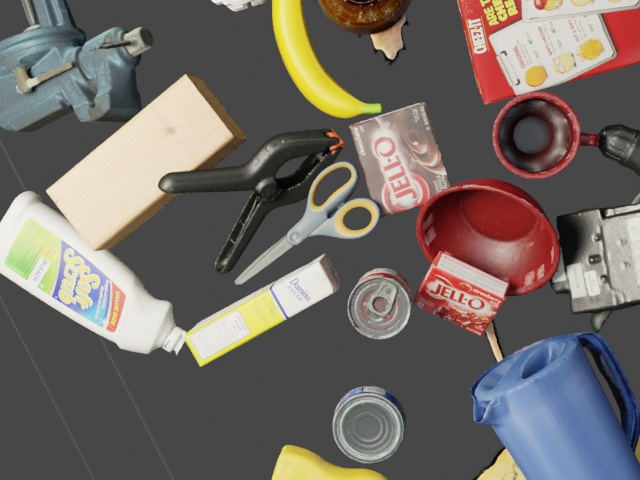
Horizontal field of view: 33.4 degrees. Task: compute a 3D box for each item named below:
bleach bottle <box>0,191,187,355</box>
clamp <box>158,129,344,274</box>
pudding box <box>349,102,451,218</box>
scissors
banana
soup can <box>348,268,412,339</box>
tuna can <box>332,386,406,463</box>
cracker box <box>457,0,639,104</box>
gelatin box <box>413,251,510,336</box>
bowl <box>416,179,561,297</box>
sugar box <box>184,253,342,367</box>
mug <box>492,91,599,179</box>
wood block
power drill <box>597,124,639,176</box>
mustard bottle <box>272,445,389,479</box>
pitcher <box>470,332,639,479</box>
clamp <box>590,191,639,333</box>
[{"bbox_3d":[-0.262,0.050,1.252,0.251,0.068,0.102,32,97,0],"label":"bleach bottle"},{"bbox_3d":[-0.065,-0.055,1.212,0.210,0.036,0.164,-28,136,-8],"label":"clamp"},{"bbox_3d":[0.093,-0.090,1.212,0.090,0.039,0.113,-17,93,7],"label":"pudding box"},{"bbox_3d":[-0.008,0.002,1.223,0.096,0.016,0.202,38,108,6],"label":"scissors"},{"bbox_3d":[-0.009,-0.212,1.212,0.069,0.037,0.198,-33,94,3],"label":"banana"},{"bbox_3d":[0.069,0.069,1.196,0.068,0.102,0.068,1,95,6],"label":"soup can"},{"bbox_3d":[0.057,0.216,1.244,0.086,0.033,0.086,1,95,6],"label":"tuna can"},{"bbox_3d":[0.258,-0.257,1.140,0.214,0.072,0.164,-14,117,7],"label":"cracker box"},{"bbox_3d":[0.158,0.062,1.203,0.089,0.030,0.073,25,137,3],"label":"gelatin box"},{"bbox_3d":[0.190,-0.013,1.177,0.162,0.055,0.162,16,137,15],"label":"bowl"},{"bbox_3d":[-0.062,0.079,1.216,0.176,0.093,0.048,-27,92,8],"label":"sugar box"},{"bbox_3d":[0.246,-0.114,1.172,0.117,0.081,0.093,2,95,6],"label":"mug"},{"bbox_3d":[-0.195,-0.086,1.218,0.206,0.090,0.091,-38,89,8],"label":"wood block"},{"bbox_3d":[0.418,-0.140,1.165,0.184,0.057,0.188,24,100,0],"label":"power drill"},{"bbox_3d":[0.035,0.311,1.243,0.191,0.058,0.096,16,98,4],"label":"mustard bottle"},{"bbox_3d":[0.288,0.230,1.182,0.149,0.145,0.243,-29,95,20],"label":"pitcher"},{"bbox_3d":[0.355,0.029,1.195,0.120,0.039,0.171,-9,88,12],"label":"clamp"}]
